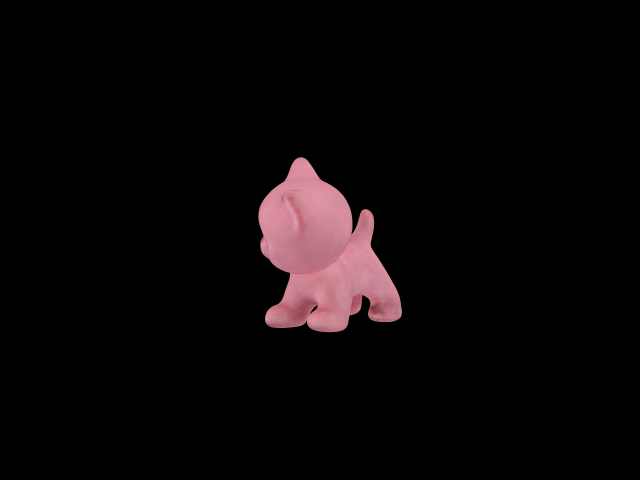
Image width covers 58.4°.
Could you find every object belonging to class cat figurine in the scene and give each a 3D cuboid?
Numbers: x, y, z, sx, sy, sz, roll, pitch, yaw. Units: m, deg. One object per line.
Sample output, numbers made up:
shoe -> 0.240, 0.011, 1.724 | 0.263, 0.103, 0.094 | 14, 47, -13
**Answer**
cat figurine -> 0.004, 0.001, 0.400 | 0.067, 0.118, 0.128 | 0, 0, 38
